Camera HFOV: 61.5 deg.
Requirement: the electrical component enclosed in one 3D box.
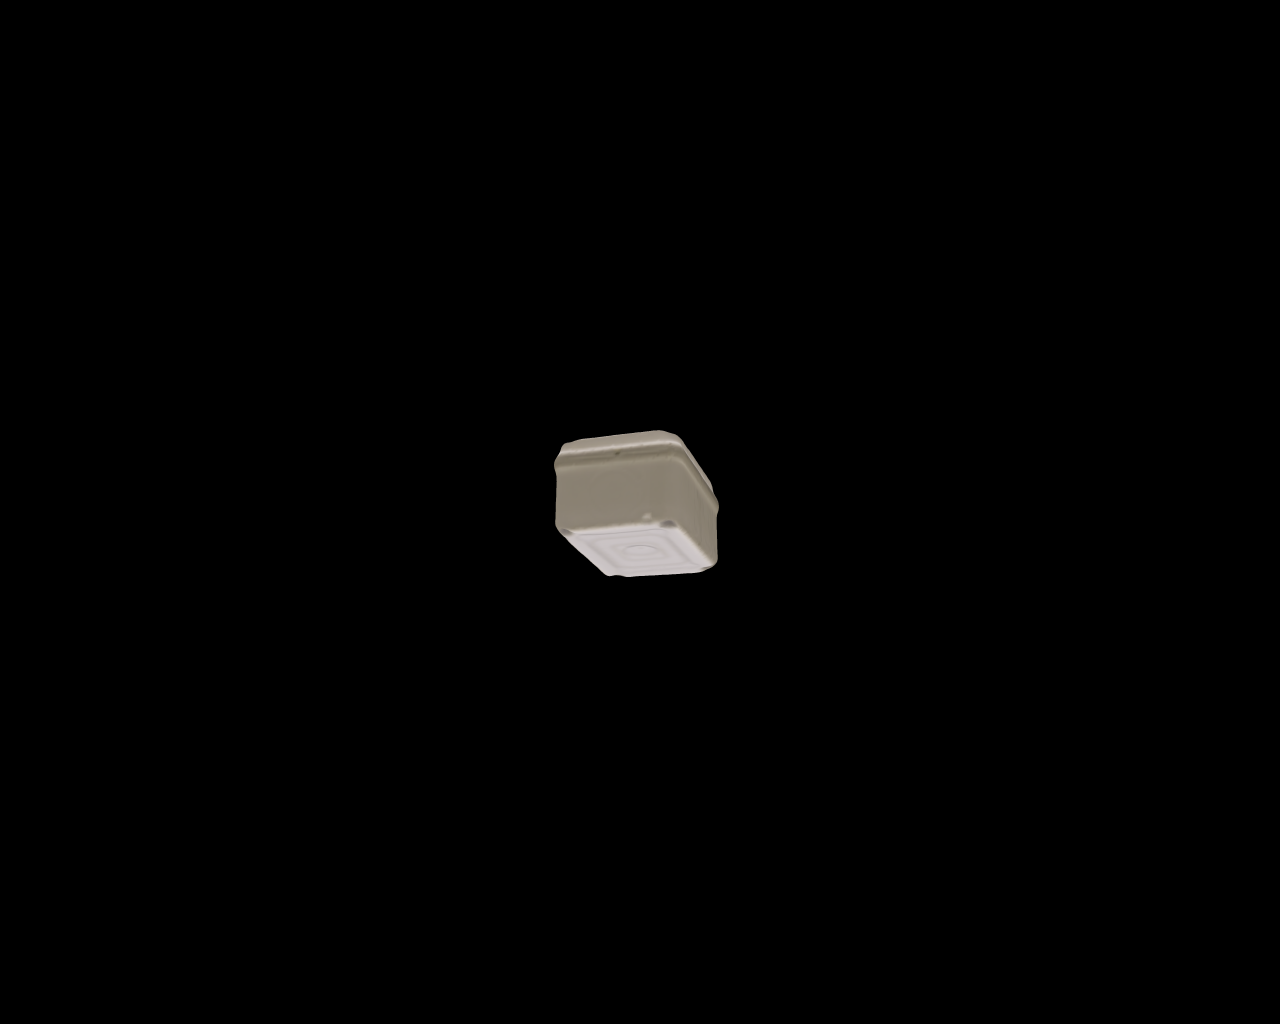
[{"bbox_3d":[0.001,-0.003,0.650,0.078,0.057,0.113,-5,-19,15],"label":"electrical component"}]
